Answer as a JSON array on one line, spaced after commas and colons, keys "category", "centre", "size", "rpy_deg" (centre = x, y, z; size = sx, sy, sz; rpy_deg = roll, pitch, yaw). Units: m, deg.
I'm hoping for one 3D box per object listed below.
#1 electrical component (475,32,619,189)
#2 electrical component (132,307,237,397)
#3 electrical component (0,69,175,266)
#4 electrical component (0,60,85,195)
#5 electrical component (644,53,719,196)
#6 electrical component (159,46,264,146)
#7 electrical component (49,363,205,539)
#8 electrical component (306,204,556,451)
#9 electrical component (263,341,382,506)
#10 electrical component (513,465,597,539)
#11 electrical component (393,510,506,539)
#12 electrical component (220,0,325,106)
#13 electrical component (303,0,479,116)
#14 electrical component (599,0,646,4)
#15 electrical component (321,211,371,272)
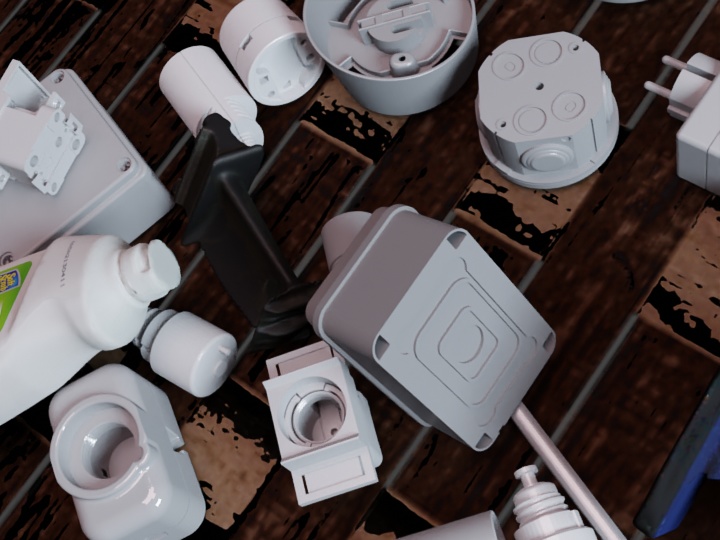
[{"category": "electrical component", "centre": [0.105, -0.091, 0.611], "size": [0.080, 0.051, 0.080], "rpy_deg": [-6, 66, 14]}, {"category": "electrical component", "centre": [-0.108, 0.042, 0.623], "size": [0.078, 0.040, 0.040], "rpy_deg": [26, 77, 25]}, {"category": "electrical component", "centre": [-0.193, -0.053, 0.682], "size": [0.109, 0.056, 0.108], "rpy_deg": [-39, 62, -2]}, {"category": "electrical component", "centre": [-0.203, -0.077, 0.638], "size": [0.064, 0.042, 0.081], "rpy_deg": [19, 74, 22]}, {"category": "electrical component", "centre": [0.194, -0.094, 0.587], "size": [0.076, 0.047, 0.083], "rpy_deg": [31, 79, 26]}, {"category": "electrical component", "centre": [-0.089, -0.099, 0.677], "size": [0.043, 0.043, 0.081], "rpy_deg": [-37, 62, -1]}, {"category": "electrical component", "centre": [-0.131, 0.103, 0.593], "size": [0.054, 0.059, 0.095], "rpy_deg": [-28, 62, 4]}, {"category": "electrical component", "centre": [0.037, 0.029, 0.541], "size": [0.057, 0.113, 0.078], "rpy_deg": [23, 74, 49]}, {"category": "electrical component", "centre": [-0.017, 0.082, 0.565], "size": [0.042, 0.063, 0.081], "rpy_deg": [-20, 63, 8]}, {"category": "electrical component", "centre": [0.094, 0.133, 0.522], "size": [0.040, 0.040, 0.078], "rpy_deg": [-23, 63, 6]}, {"category": "electrical component", "centre": [0.040, 0.166, 0.522], "size": [0.077, 0.044, 0.079], "rpy_deg": [-19, 63, 8]}, {"category": "electrical component", "centre": [-0.057, -0.140, 0.680], "size": [0.055, 0.055, 0.047], "rpy_deg": [-36, 59, -1]}, {"category": "electrical component", "centre": [0.022, -0.145, 0.652], "size": [0.099, 0.064, 0.099], "rpy_deg": [-6, 66, 14]}, {"category": "electrical component", "centre": [0.161, -0.211, 0.638], "size": [0.099, 0.064, 0.099], "rpy_deg": [-6, 66, 14]}, {"category": "electrical component", "centre": [0.000, 0.000, 0.609], "size": [0.044, 0.044, 0.065], "rpy_deg": [-18, 58, 9]}]
